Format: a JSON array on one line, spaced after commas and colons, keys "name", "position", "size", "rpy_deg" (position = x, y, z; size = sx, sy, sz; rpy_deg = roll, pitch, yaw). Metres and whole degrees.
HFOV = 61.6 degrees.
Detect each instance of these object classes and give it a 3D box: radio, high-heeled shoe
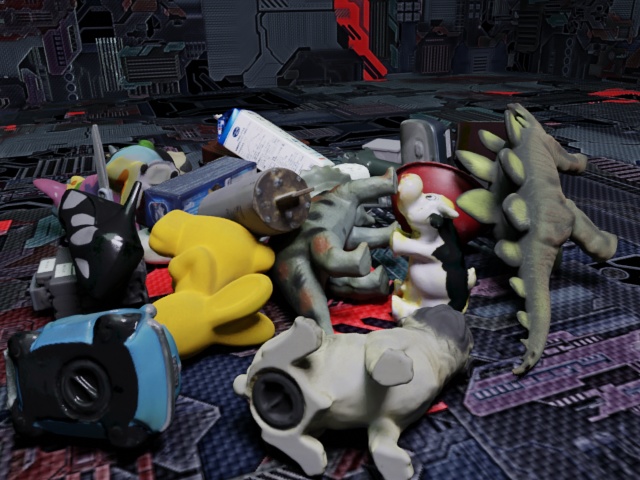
[{"name": "radio", "position": [0.325, -0.155, 0.992], "size": [0.131, 0.073, 0.229], "rpy_deg": [7, -3, 22]}, {"name": "high-heeled shoe", "position": [-0.278, 0.010, 0.646], "size": [0.086, 0.145, 0.249], "rpy_deg": [28, -26, -34]}]

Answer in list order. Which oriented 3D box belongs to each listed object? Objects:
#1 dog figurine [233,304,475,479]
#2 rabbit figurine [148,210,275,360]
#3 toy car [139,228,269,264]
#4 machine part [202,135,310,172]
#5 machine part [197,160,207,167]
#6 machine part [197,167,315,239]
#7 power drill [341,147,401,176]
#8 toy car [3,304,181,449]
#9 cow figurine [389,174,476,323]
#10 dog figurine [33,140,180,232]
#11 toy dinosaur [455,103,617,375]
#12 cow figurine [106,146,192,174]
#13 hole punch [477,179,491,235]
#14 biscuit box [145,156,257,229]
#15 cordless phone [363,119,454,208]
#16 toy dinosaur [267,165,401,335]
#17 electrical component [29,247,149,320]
[{"name": "dog figurine", "position": [0.039, 0.110, 0.480], "size": [0.173, 0.121, 0.190], "rpy_deg": [14, 13, 22]}, {"name": "rabbit figurine", "position": [-0.126, 0.066, 0.588], "size": [0.163, 0.121, 0.173], "rpy_deg": [14, 40, 13]}, {"name": "toy car", "position": [-0.170, -0.008, 0.801], "size": [0.202, 0.056, 0.074], "rpy_deg": [-9, 26, -25]}, {"name": "machine part", "position": [-0.135, -0.172, 1.154], "size": [0.201, 0.087, 0.202], "rpy_deg": [-19, 27, -35]}, {"name": "machine part", "position": [-0.215, -0.067, 0.892], "size": [0.084, 0.039, 0.139], "rpy_deg": [9, 66, 34]}, {"name": "machine part", "position": [-0.087, -0.038, 0.666], "size": [0.079, 0.079, 0.243], "rpy_deg": [-17, 6, -34]}, {"name": "power drill", "position": [0.141, -0.122, 1.029], "size": [0.208, 0.085, 0.232], "rpy_deg": [11, 24, 36]}, {"name": "toy car", "position": [-0.186, 0.115, 0.471], "size": [0.162, 0.109, 0.103], "rpy_deg": [-8, -2, 14]}, {"name": "cow figurine", "position": [0.126, 0.009, 0.600], "size": [0.098, 0.167, 0.068], "rpy_deg": [1, 18, 10]}, {"name": "dog figurine", "position": [-0.338, -0.080, 0.835], "size": [0.219, 0.191, 0.108], "rpy_deg": [23, 22, 21]}, {"name": "toy dinosaur", "position": [0.260, -0.034, 0.669], "size": [0.198, 0.105, 0.471], "rpy_deg": [27, 46, -23]}, {"name": "cow figurine", "position": [-0.311, -0.118, 0.982], "size": [0.086, 0.127, 0.195], "rpy_deg": [7, 21, 27]}, {"name": "hole punch", "position": [0.259, -0.054, 0.873], "size": [0.116, 0.092, 0.142], "rpy_deg": [-27, 19, 19]}, {"name": "biscuit box", "position": [-0.171, -0.070, 0.798], "size": [0.063, 0.059, 0.203], "rpy_deg": [14, 26, 22]}, {"name": "cordless phone", "position": [0.118, -0.116, 0.859], "size": [0.184, 0.146, 0.089], "rpy_deg": [0, 18, 27]}, {"name": "toy dinosaur", "position": [-0.002, 0.005, 0.698], "size": [0.192, 0.131, 0.405], "rpy_deg": [-5, 24, 24]}, {"name": "electrical component", "position": [-0.285, 0.049, 0.670], "size": [0.134, 0.058, 0.115], "rpy_deg": [-8, 22, -16]}]
